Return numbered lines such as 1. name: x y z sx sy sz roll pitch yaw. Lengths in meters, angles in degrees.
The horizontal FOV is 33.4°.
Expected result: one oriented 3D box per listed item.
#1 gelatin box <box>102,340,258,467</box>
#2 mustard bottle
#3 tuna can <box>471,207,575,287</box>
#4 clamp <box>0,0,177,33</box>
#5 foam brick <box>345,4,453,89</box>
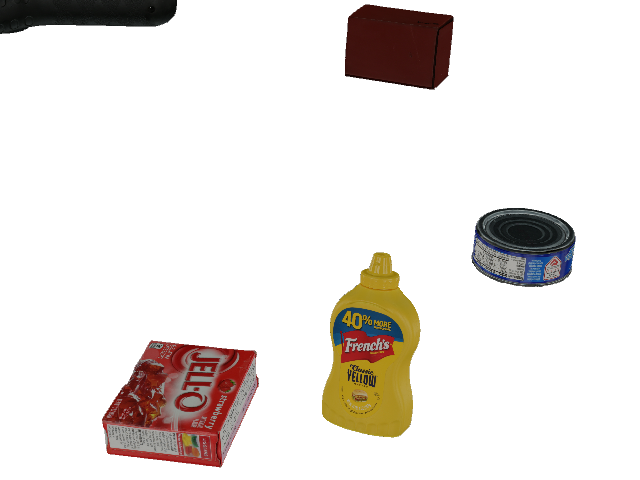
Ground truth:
1. gelatin box: -0.085 0.099 0.664 0.073 0.030 0.089 5 29 12
2. mustard bottle: 0.056 0.107 1.132 0.096 0.192 0.058 11 14 24
3. tuna can: 0.173 0.004 0.912 0.086 0.034 0.086 1 28 -1
4. clamp: -0.173 -0.141 0.604 0.171 0.039 0.120 -6 23 -14
5. foam brick: 0.064 -0.159 0.874 0.078 0.051 0.053 12 26 17
